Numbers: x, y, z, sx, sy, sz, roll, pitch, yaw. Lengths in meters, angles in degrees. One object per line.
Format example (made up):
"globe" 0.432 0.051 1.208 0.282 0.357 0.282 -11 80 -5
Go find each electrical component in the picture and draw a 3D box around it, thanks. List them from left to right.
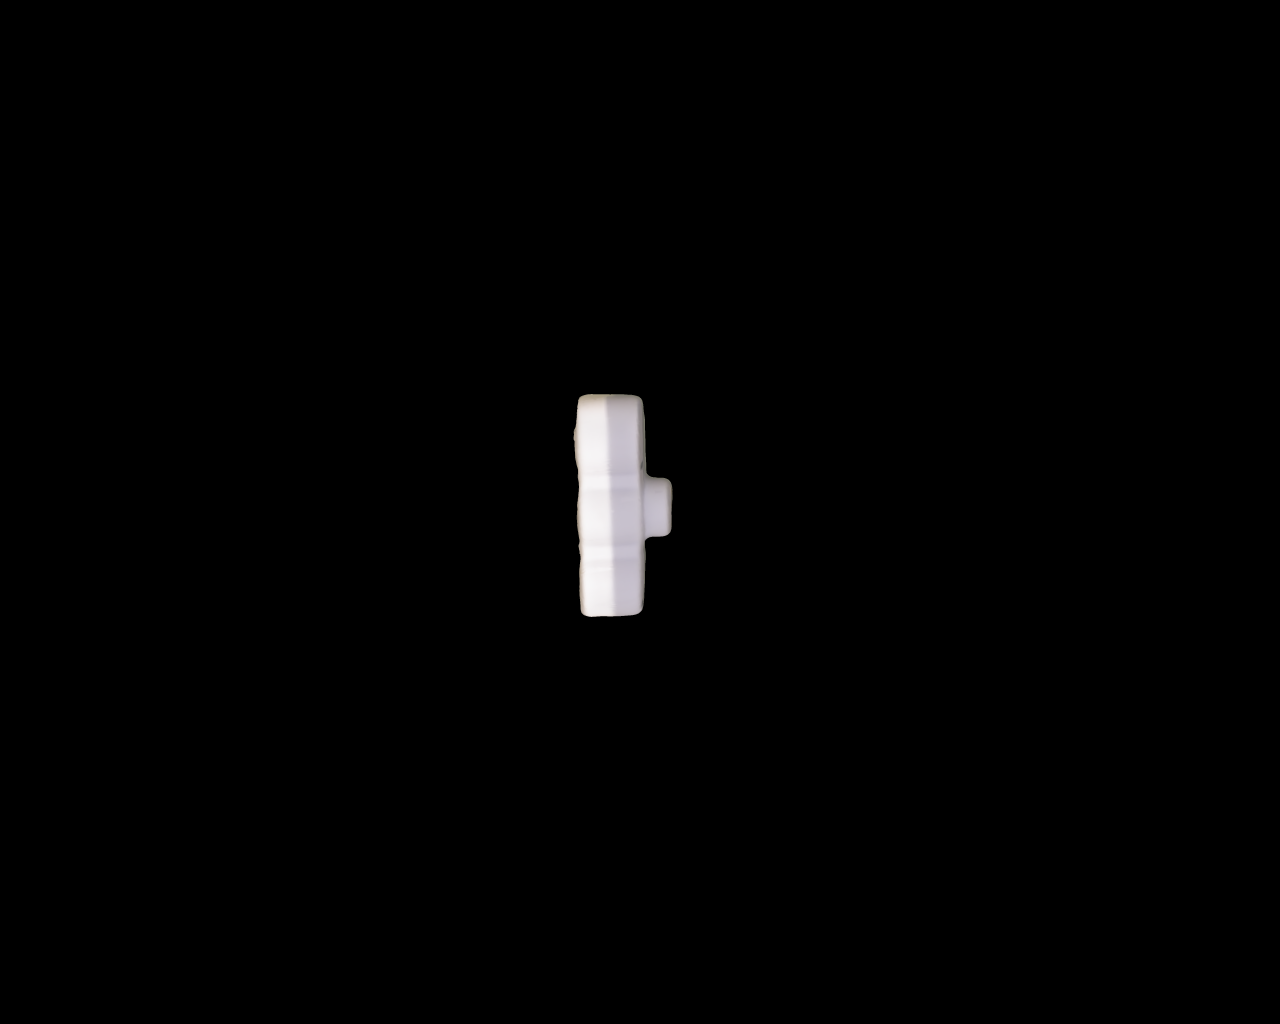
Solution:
"electrical component" 0.001 -0.003 0.650 0.074 0.138 0.052 0 16 0
